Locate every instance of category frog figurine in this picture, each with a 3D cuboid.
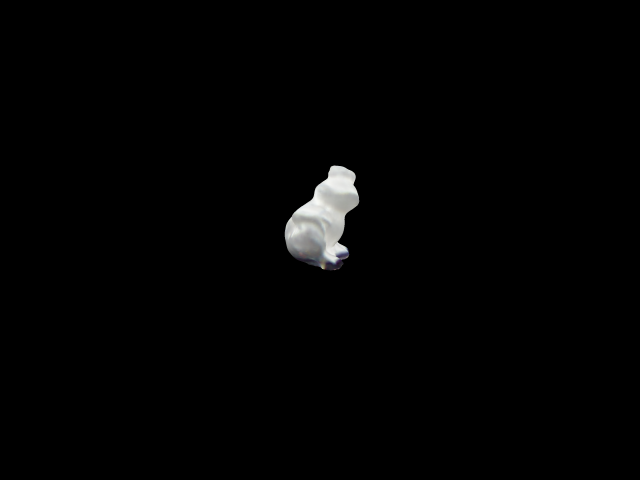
[{"bbox_3d":[0.003,-0.043,0.850,0.123,0.158,0.138,6,12,32],"label":"frog figurine"}]
